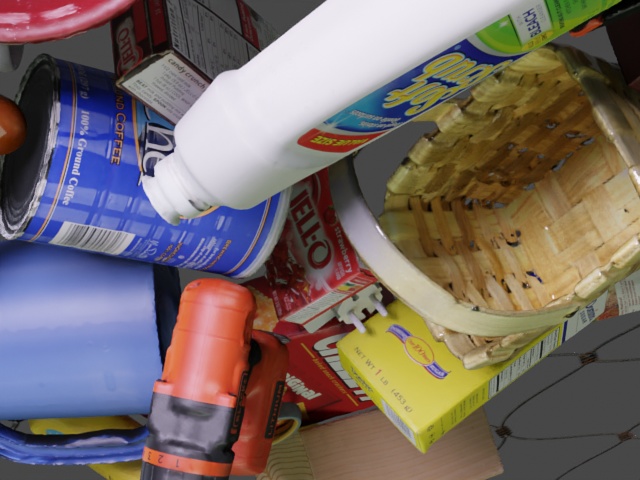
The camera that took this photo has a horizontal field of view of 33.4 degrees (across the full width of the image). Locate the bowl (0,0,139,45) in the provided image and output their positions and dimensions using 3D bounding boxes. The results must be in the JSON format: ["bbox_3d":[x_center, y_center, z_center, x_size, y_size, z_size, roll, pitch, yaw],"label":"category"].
[{"bbox_3d":[-0.123,-0.157,0.412,0.162,0.162,0.055,-1,-170,-13],"label":"bowl"}]

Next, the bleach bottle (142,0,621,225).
[{"bbox_3d":[0.031,-0.083,0.480,0.251,0.068,0.102,-33,167,12],"label":"bleach bottle"}]

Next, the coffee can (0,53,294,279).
[{"bbox_3d":[-0.100,-0.039,0.606,0.140,0.103,0.103,11,142,-29],"label":"coffee can"}]

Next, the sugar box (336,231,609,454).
[{"bbox_3d":[0.109,0.061,0.760,0.176,0.093,0.048,-37,150,-12],"label":"sugar box"}]

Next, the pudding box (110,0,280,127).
[{"bbox_3d":[-0.059,-0.093,0.543,0.039,0.090,0.113,-27,144,24],"label":"pudding box"}]

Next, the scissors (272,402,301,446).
[{"bbox_3d":[-0.094,0.180,0.894,0.096,0.016,0.202,17,139,-35],"label":"scissors"}]

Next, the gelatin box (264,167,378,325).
[{"bbox_3d":[-0.005,0.001,0.704,0.073,0.089,0.030,-33,150,31],"label":"gelatin box"}]

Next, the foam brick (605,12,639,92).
[{"bbox_3d":[0.215,-0.112,0.619,0.078,0.051,0.053,15,142,-32],"label":"foam brick"}]

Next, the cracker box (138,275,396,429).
[{"bbox_3d":[-0.038,0.099,0.867,0.214,0.072,0.164,-18,147,12],"label":"cracker box"}]

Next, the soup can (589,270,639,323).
[{"bbox_3d":[0.244,0.020,0.818,0.102,0.068,0.068,-15,147,8],"label":"soup can"}]

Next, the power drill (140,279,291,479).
[{"bbox_3d":[-0.066,0.122,0.685,0.057,0.184,0.187,12,174,6],"label":"power drill"}]

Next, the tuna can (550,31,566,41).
[{"bbox_3d":[0.089,-0.124,0.561,0.086,0.034,0.086,-9,167,-2],"label":"tuna can"}]

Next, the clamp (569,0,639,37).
[{"bbox_3d":[0.194,-0.152,0.537,0.120,0.039,0.172,-4,169,-26],"label":"clamp"}]

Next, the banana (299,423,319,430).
[{"bbox_3d":[-0.017,0.201,1.071,0.070,0.037,0.197,0,157,44],"label":"banana"}]

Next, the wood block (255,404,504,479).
[{"bbox_3d":[0.053,0.198,0.958,0.205,0.091,0.090,-9,168,-37],"label":"wood block"}]

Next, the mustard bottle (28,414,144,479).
[{"bbox_3d":[-0.176,0.160,0.867,0.192,0.058,0.096,31,162,12],"label":"mustard bottle"}]

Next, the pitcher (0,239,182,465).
[{"bbox_3d":[-0.212,0.071,0.720,0.243,0.149,0.145,-6,158,1],"label":"pitcher"}]
